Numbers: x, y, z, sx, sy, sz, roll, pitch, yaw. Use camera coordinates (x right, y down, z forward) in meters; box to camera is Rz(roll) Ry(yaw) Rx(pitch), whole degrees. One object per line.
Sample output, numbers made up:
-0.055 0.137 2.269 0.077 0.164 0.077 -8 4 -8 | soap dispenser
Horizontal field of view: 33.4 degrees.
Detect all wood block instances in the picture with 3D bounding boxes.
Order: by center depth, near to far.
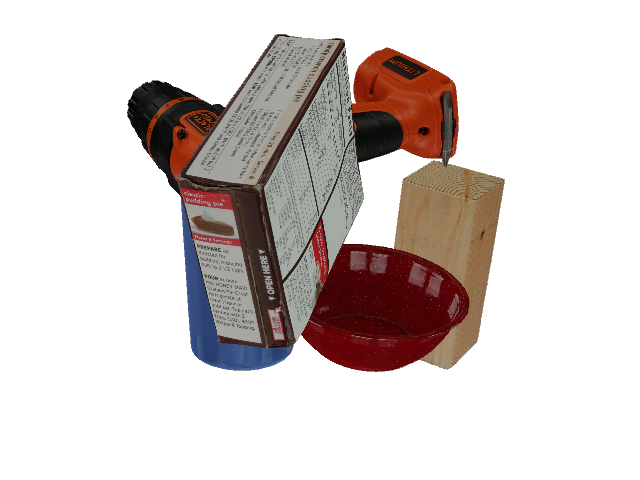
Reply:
0.138 0.027 1.208 0.090 0.206 0.090 18 26 25 | wood block

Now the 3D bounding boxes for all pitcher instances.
-0.068 0.004 1.076 0.144 0.243 0.149 -10 21 -30 | pitcher

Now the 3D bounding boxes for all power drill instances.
-0.020 -0.077 0.698 0.187 0.057 0.185 -18 33 -21 | power drill

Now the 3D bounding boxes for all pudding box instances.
-0.016 -0.023 0.461 0.039 0.090 0.113 5 41 18 | pudding box

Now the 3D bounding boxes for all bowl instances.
0.040 0.062 0.891 0.162 0.055 0.162 5 26 -3 | bowl
